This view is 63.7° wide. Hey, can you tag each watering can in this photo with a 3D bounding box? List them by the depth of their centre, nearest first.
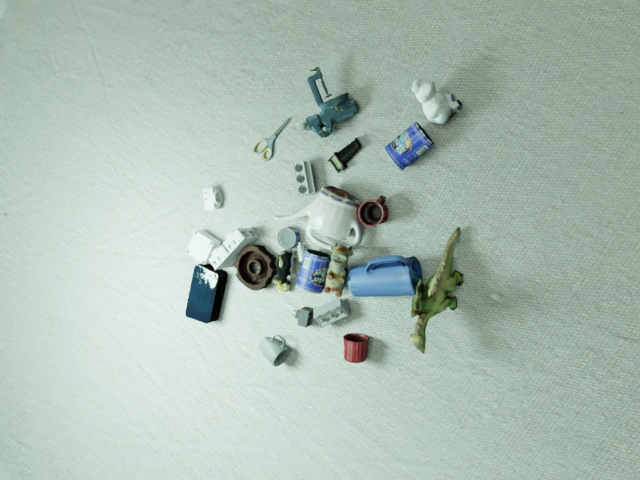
[{"bbox_3d":[0.006,-0.094,1.873,0.349,0.104,0.222,24,102,15],"label":"watering can"}]

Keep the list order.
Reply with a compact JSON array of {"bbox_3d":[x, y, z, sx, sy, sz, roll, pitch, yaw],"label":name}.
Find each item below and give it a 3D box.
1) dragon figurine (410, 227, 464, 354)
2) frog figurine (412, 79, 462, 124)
[{"bbox_3d":[0.365,0.159,1.652,0.122,0.243,0.408,14,99,28],"label":"dragon figurine"},{"bbox_3d":[0.361,-0.450,1.680,0.120,0.159,0.141,126,149,-47],"label":"frog figurine"}]
